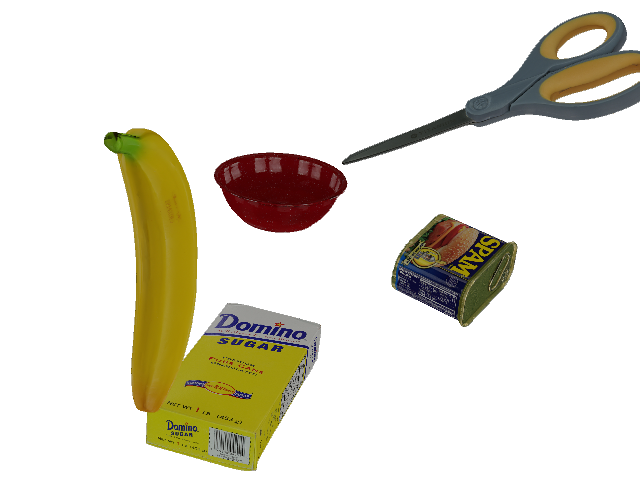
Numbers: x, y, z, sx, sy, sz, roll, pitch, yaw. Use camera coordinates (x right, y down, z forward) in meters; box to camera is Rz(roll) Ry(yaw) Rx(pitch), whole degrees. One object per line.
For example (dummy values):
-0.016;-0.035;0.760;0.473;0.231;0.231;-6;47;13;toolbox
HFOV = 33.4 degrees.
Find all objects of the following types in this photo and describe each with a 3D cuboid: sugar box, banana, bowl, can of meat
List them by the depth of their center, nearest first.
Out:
-0.101;0.010;0.638;0.037;0.198;0.069;16;37;26;banana
-0.068;0.117;0.898;0.093;0.048;0.176;13;30;11;sugar box
0.130;0.026;1.045;0.084;0.057;0.101;26;45;27;can of meat
-0.050;-0.053;1.299;0.162;0.055;0.162;4;26;-2;bowl

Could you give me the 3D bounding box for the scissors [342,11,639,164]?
0.113;-0.098;0.683;0.202;0.096;0.016;-8;-43;25;scissors
